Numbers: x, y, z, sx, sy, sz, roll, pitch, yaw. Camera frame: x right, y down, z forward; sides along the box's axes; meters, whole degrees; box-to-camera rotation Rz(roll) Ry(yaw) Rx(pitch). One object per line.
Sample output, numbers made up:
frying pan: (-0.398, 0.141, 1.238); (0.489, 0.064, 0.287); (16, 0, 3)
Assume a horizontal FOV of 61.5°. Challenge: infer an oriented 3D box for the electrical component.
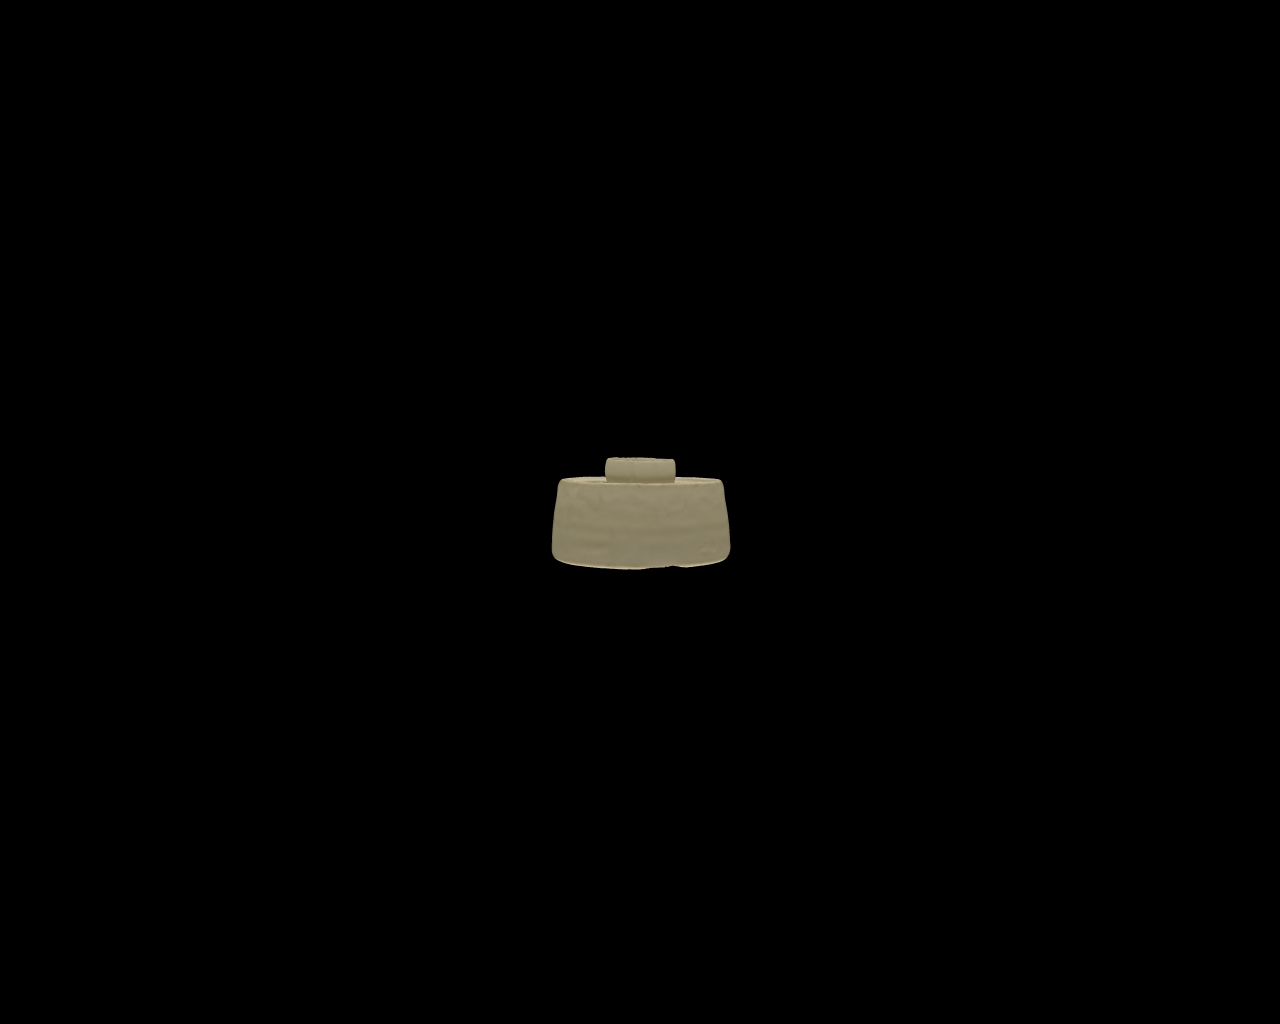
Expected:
electrical component: (0.001, -0.003, 0.650); (0.108, 0.060, 0.108); (0, 5, 0)
